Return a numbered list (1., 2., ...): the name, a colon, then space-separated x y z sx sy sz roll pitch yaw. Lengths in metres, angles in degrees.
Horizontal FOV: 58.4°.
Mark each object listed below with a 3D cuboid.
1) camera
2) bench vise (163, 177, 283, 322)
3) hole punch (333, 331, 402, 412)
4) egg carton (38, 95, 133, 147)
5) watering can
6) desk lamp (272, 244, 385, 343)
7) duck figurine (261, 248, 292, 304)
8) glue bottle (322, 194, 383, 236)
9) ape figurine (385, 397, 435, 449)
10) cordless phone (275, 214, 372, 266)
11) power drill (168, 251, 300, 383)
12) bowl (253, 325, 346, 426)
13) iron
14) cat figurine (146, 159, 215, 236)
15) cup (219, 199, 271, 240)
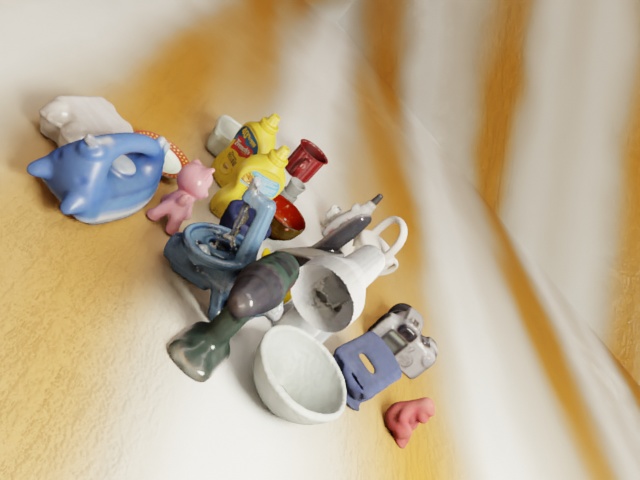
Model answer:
1. camera: 0.188 0.195 1.221 0.143 0.100 0.137 43 25 -4
2. bench vise: -0.116 0.020 0.891 0.208 0.219 0.121 40 26 -10
3. hole punch: 0.077 0.230 1.017 0.108 0.091 0.101 54 27 19
4. egg carton: -0.392 -0.191 0.970 0.107 0.069 0.151 48 25 6
5. watering can: 0.111 0.024 1.255 0.173 0.193 0.100 10 42 -51
6. desk lamp: 0.012 0.097 0.975 0.118 0.213 0.204 48 25 7
7. duck figurine: -0.080 0.061 1.040 0.104 0.086 0.078 44 25 -1
8. glue bottle: 0.086 -0.050 1.351 0.078 0.173 0.037 44 25 -2
9. ape figurine: 0.167 0.315 1.022 0.078 0.092 0.076 13 40 -48
10. cordless phone: 0.011 0.004 1.144 0.094 0.184 0.148 52 26 15
11. power drill: -0.113 0.100 0.789 0.075 0.208 0.230 44 25 0
12. bowl: -0.043 0.217 0.875 0.168 0.074 0.167 35 27 -20
13. iron: -0.310 -0.120 0.901 0.118 0.141 0.259 48 25 7
14. cat figurine: -0.230 -0.086 0.998 0.067 0.117 0.128 38 26 -14
15. cup: -0.150 -0.005 1.023 0.092 0.094 0.117 37 26 -17
